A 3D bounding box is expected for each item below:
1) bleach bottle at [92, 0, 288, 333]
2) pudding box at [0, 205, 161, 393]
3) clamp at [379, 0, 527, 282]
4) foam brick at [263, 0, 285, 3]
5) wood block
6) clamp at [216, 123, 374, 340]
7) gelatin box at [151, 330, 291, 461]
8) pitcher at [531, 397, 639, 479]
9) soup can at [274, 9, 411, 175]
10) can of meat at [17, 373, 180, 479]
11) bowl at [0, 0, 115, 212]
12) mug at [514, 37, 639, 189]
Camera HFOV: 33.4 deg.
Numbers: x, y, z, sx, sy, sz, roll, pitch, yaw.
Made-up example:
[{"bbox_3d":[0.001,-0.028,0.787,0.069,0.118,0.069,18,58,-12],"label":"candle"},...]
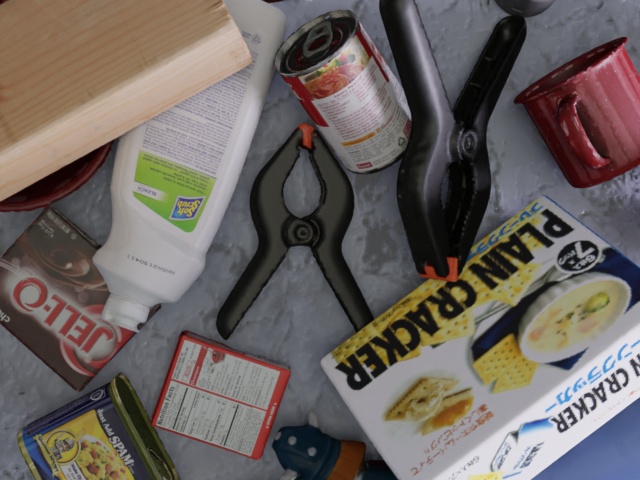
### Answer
[{"bbox_3d":[-0.108,-0.059,0.768,0.102,0.068,0.251,20,82,-3],"label":"bleach bottle"},{"bbox_3d":[-0.188,0.043,0.796,0.113,0.039,0.090,43,88,-4],"label":"pudding box"},{"bbox_3d":[0.100,-0.077,0.778,0.164,0.036,0.210,-11,104,-46],"label":"clamp"},{"bbox_3d":[-0.041,-0.220,0.792,0.053,0.051,0.078,-8,91,0],"label":"foam brick"},{"bbox_3d":[-0.158,-0.116,0.701,0.206,0.090,0.091,-28,84,1],"label":"wood block"},{"bbox_3d":[-0.005,0.001,0.807,0.120,0.039,0.171,11,94,-14],"label":"clamp"},{"bbox_3d":[-0.075,0.117,0.809,0.089,0.030,0.073,19,92,-4],"label":"gelatin box"},{"bbox_3d":[0.222,0.156,0.775,0.243,0.149,0.145,-25,113,1],"label":"pitcher"},{"bbox_3d":[0.022,-0.105,0.770,0.068,0.069,0.102,-39,124,-2],"label":"soup can"},{"bbox_3d":[-0.163,0.164,0.792,0.084,0.057,0.102,-27,92,0],"label":"can of meat"},{"bbox_3d":[-0.223,-0.101,0.783,0.162,0.055,0.162,0,91,-3],"label":"bowl"},{"bbox_3d":[0.200,-0.087,0.780,0.093,0.117,0.081,-27,99,28],"label":"mug"}]
